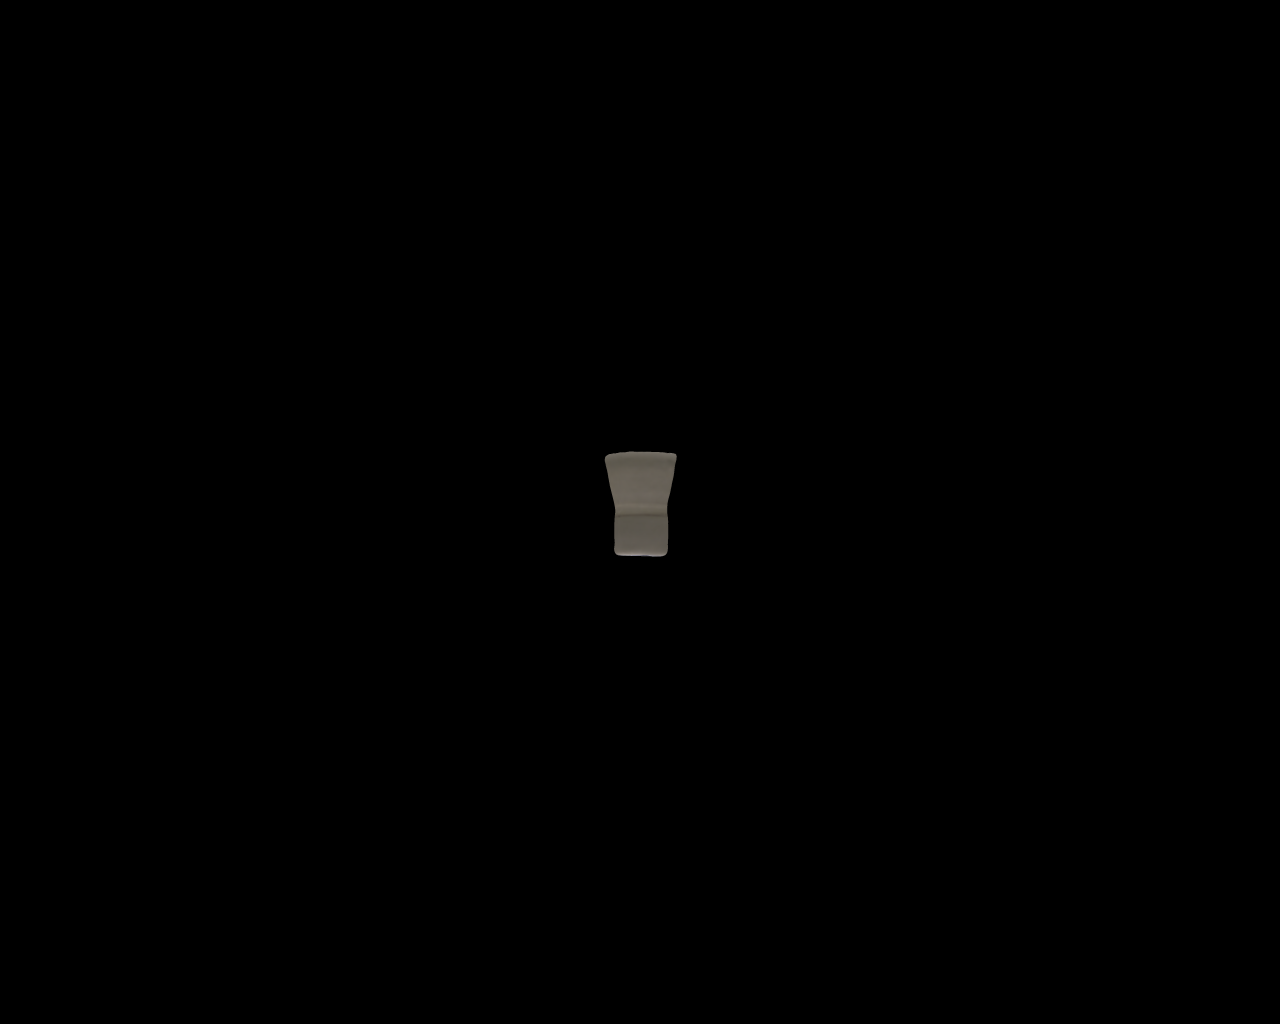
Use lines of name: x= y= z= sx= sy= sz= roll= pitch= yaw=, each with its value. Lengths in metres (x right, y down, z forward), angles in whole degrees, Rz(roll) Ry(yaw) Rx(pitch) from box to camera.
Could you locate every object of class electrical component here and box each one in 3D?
electrical component: x=0.001 y=-0.003 z=0.650 sx=0.044 sy=0.065 sz=0.044 roll=0 pitch=-3 yaw=0
